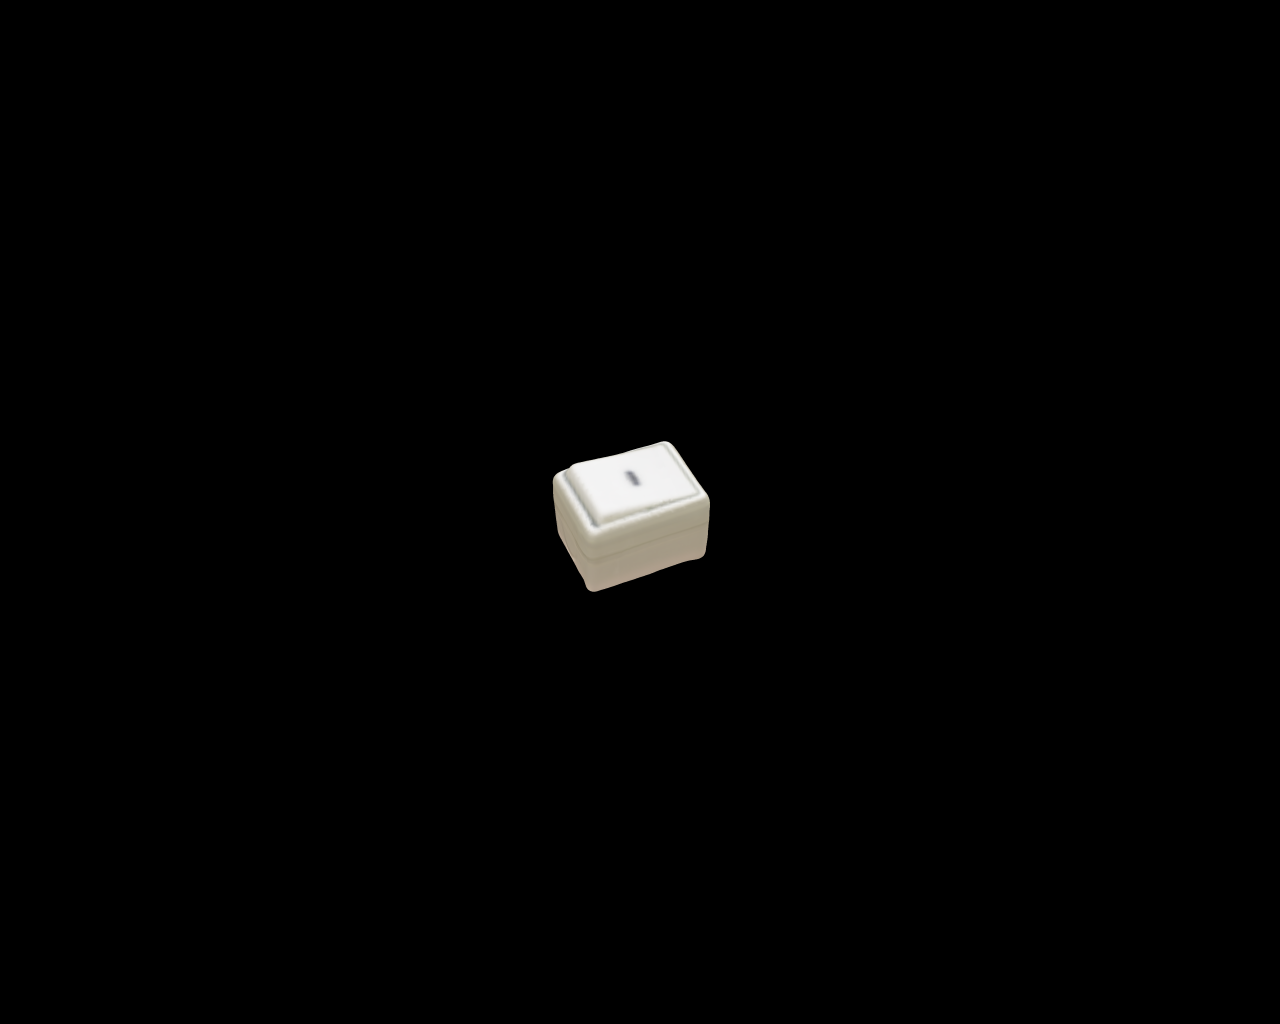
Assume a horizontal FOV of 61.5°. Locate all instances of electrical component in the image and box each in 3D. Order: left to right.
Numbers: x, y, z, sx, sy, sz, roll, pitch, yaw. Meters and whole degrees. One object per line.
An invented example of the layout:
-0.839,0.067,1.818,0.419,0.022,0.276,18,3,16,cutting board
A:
0.001,-0.003,0.650,0.096,0.061,0.062,-17,48,-16,electrical component
